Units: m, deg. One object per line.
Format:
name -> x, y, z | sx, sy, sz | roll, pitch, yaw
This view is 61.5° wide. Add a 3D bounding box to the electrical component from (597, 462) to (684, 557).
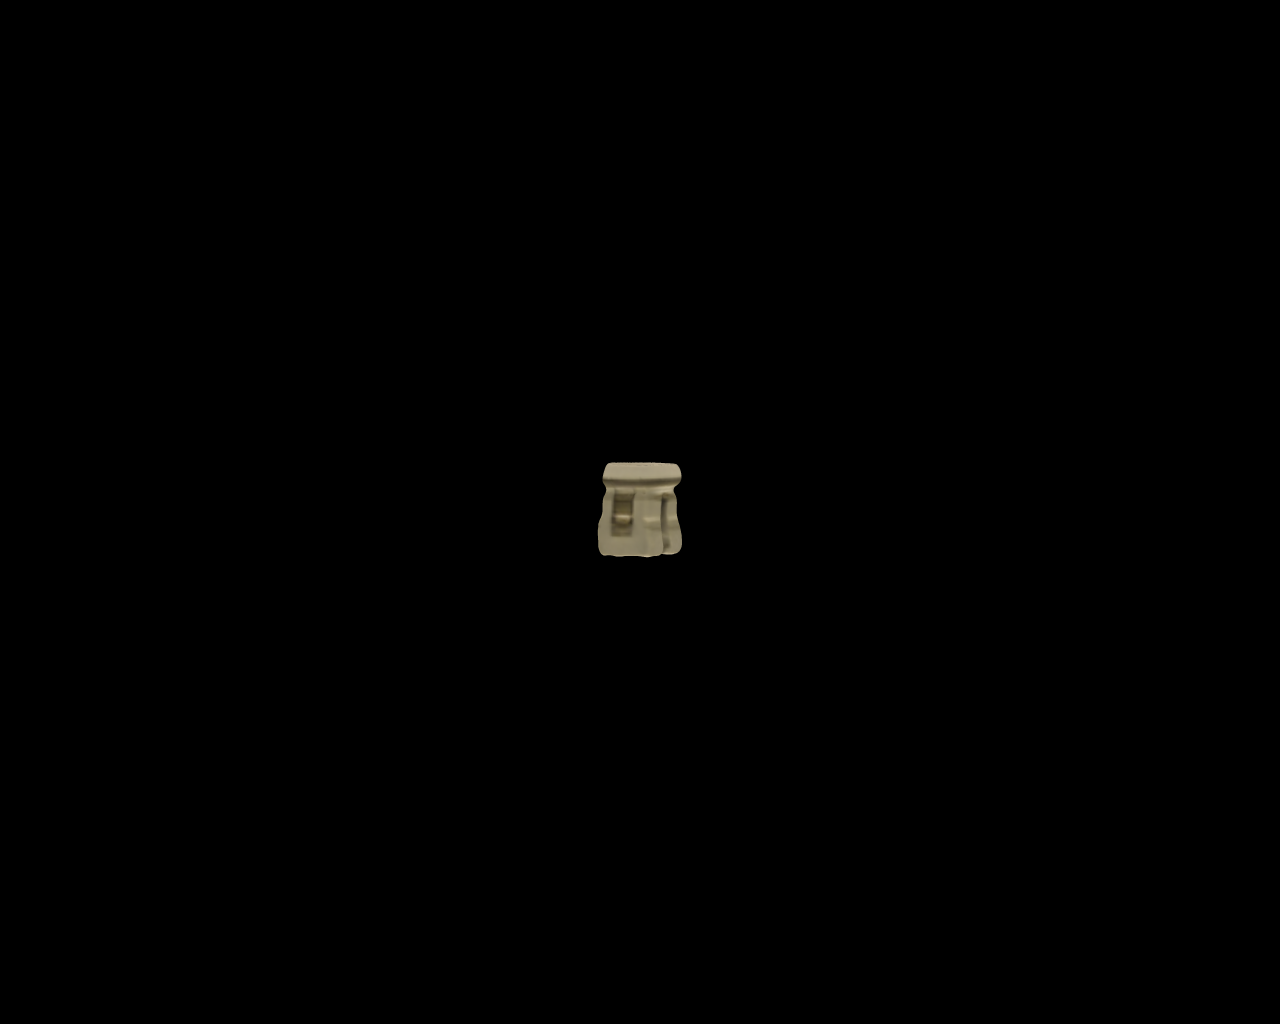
electrical component -> 0.001, -0.003, 0.650 | 0.048, 0.055, 0.066 | 1, 3, 28
